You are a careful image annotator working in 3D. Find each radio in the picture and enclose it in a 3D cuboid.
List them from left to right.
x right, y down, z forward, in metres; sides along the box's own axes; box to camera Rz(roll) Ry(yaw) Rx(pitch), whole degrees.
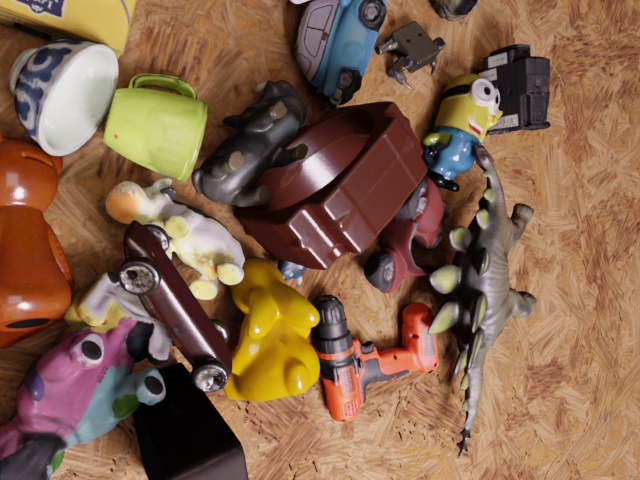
[{"bbox_3d":[-0.140,0.230,0.560,0.073,0.230,0.131,-13,104,-25],"label":"radio"}]

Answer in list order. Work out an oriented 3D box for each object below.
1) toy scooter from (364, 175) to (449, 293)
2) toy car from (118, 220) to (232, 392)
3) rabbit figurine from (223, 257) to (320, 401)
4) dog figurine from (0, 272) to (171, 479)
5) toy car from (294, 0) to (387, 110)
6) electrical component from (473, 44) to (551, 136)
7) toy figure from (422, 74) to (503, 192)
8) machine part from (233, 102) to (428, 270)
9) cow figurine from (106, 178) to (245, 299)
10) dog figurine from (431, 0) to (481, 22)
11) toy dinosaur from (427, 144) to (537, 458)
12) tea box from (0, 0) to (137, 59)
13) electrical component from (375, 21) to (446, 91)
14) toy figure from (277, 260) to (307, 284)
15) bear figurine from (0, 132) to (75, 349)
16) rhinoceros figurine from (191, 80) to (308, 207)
[{"bbox_3d":[0.145,0.001,0.798,0.135,0.075,0.184,25,82,-32],"label":"toy scooter"},{"bbox_3d":[-0.150,0.072,0.557,0.053,0.089,0.201,-24,119,6],"label":"toy car"},{"bbox_3d":[-0.070,0.102,0.652,0.122,0.162,0.173,-10,81,-17],"label":"rabbit figurine"},{"bbox_3d":[-0.268,0.159,0.558,0.219,0.192,0.108,-39,122,15],"label":"dog figurine"},{"bbox_3d":[0.018,-0.257,0.699,0.103,0.109,0.161,21,95,-6],"label":"toy car"},{"bbox_3d":[0.300,-0.235,0.847,0.058,0.115,0.134,-9,100,-32],"label":"electrical component"},{"bbox_3d":[0.208,-0.167,0.819,0.082,0.089,0.180,21,93,-60],"label":"toy figure"},{"bbox_3d":[0.010,-0.066,0.640,0.201,0.202,0.087,-50,119,-18],"label":"machine part"},{"bbox_3d":[-0.159,-0.016,0.616,0.068,0.098,0.167,-37,113,20],"label":"cow figurine"},{"bbox_3d":[0.211,-0.444,0.801,0.190,0.121,0.172,-43,80,-2],"label":"dog figurine"},{"bbox_3d":[0.240,0.094,0.813,0.198,0.105,0.470,-19,108,-45],"label":"toy dinosaur"},{"bbox_3d":[-0.276,-0.257,0.537,0.169,0.068,0.098,13,86,-31],"label":"tea box"},{"bbox_3d":[0.136,-0.272,0.793,0.102,0.045,0.078,-41,84,-24],"label":"electrical component"},{"bbox_3d":[0.000,-0.001,0.724,0.154,0.058,0.064,-36,105,-18],"label":"toy figure"},{"bbox_3d":[-0.314,-0.005,0.520,0.132,0.120,0.196,-22,76,14],"label":"bear figurine"},{"bbox_3d":[-0.074,-0.117,0.639,0.073,0.112,0.190,50,57,-31],"label":"rhinoceros figurine"}]
